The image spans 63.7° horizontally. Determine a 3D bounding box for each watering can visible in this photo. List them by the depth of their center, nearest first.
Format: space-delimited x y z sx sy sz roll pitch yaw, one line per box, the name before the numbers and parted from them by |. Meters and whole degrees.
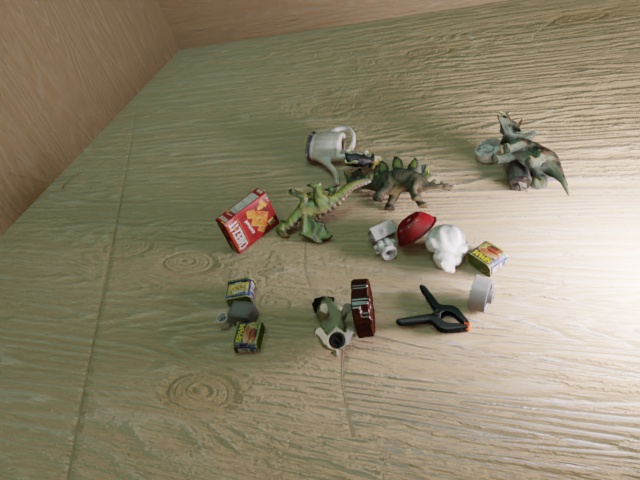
watering can | 0.034 -0.382 2.277 0.224 0.355 0.102 3 -36 22

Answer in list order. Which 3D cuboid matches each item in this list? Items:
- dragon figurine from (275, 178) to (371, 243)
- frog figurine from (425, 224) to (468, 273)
dragon figurine | 0.006 -0.100 1.977 0.409 0.247 0.120 -10 -22 20
frog figurine | 0.408 0.026 1.679 0.138 0.120 0.163 19 40 13
